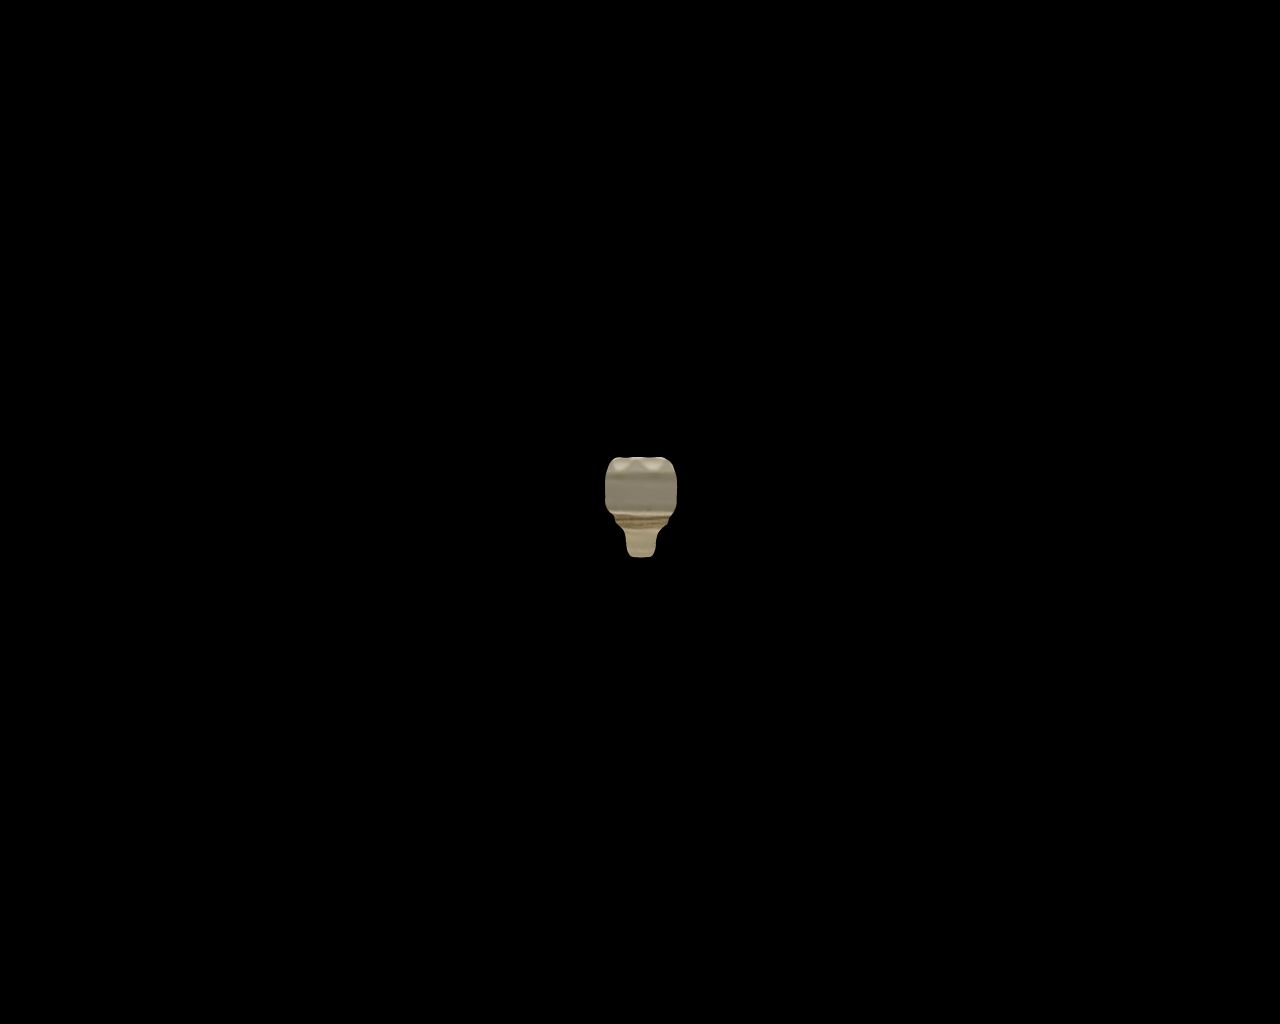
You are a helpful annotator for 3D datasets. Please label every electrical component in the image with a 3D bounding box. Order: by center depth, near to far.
[{"bbox_3d":[0.001,-0.003,0.650,0.043,0.062,0.043,0,0,0],"label":"electrical component"}]
